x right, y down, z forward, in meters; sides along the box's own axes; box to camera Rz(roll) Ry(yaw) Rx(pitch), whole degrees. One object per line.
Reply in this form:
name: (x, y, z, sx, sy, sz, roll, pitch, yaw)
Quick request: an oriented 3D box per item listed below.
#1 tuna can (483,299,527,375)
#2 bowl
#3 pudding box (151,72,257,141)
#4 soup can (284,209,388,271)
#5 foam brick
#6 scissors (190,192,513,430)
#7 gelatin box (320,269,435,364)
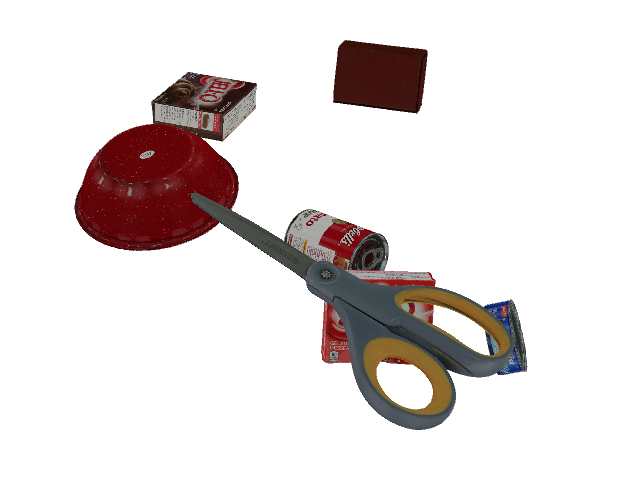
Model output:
tuna can: (0.217, 0.114, 1.251, 0.034, 0.086, 0.086, -12, -3, 15)
bowl: (-0.162, -0.063, 1.025, 0.162, 0.055, 0.162, -4, 43, 3)
pudding box: (-0.134, -0.158, 1.246, 0.090, 0.039, 0.113, 10, 31, 13)
soup can: (0.017, 0.010, 1.213, 0.102, 0.068, 0.068, 22, 13, 37)
foam brick: (0.054, -0.147, 0.956, 0.078, 0.051, 0.053, 9, 18, 8)
scissors: (0.002, 0.038, 0.573, 0.202, 0.096, 0.016, 20, -40, 9)
gelatin box: (0.047, 0.063, 0.873, 0.089, 0.073, 0.030, 2, 14, -4)
